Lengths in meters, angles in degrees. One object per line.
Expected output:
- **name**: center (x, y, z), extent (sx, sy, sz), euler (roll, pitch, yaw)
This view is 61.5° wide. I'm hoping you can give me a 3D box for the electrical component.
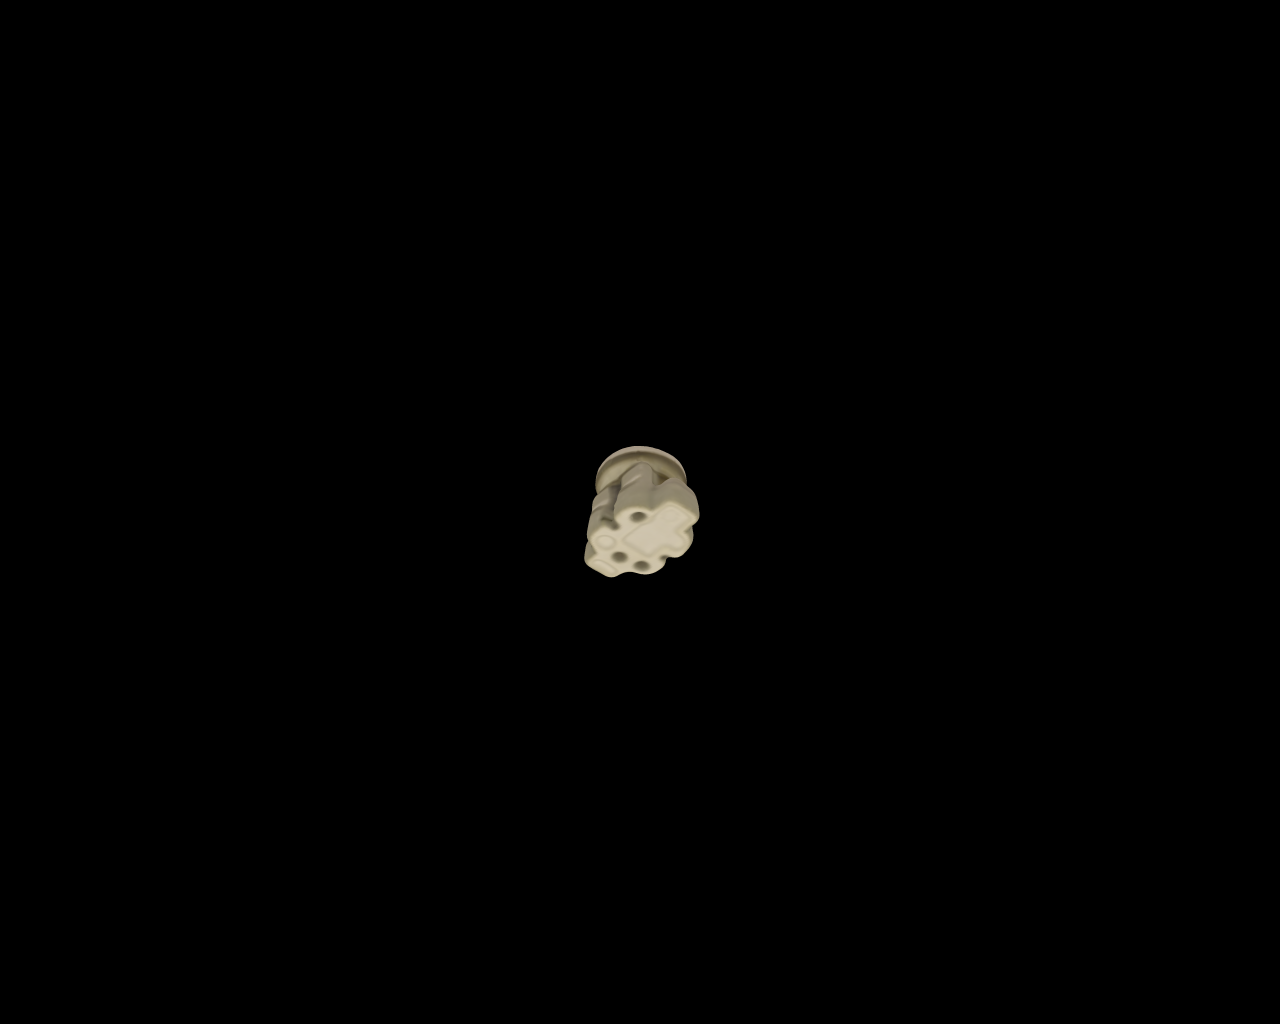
- **electrical component**: center (0.001, -0.003, 0.650), extent (0.058, 0.057, 0.078), euler (33, -54, -29)
